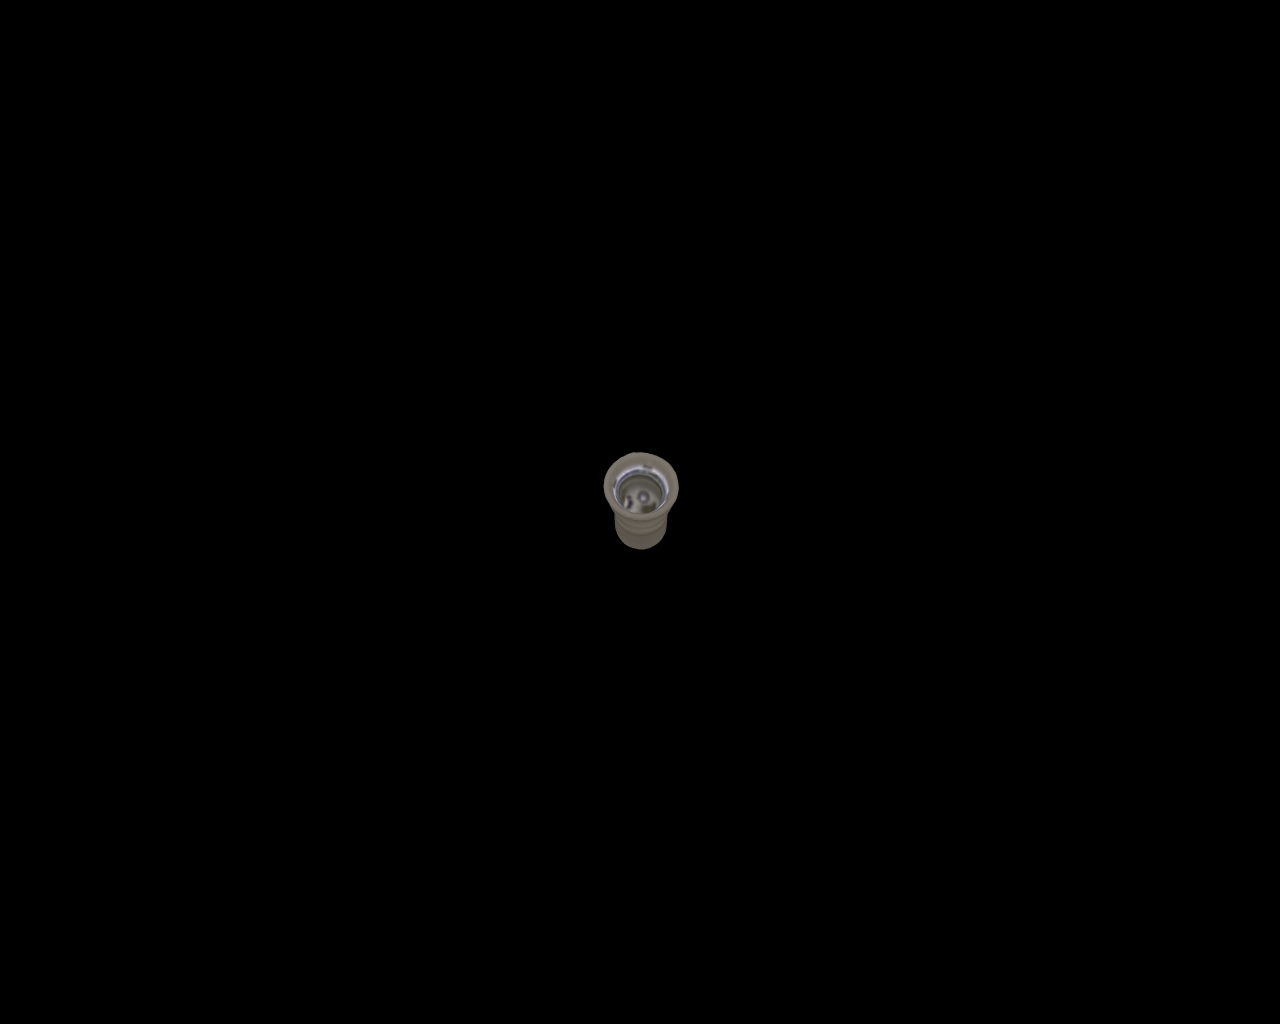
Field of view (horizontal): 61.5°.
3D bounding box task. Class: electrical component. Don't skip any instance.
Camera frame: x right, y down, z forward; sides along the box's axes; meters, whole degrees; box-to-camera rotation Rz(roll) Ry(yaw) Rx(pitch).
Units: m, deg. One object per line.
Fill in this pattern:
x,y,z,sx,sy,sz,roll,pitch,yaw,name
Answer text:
0.001,-0.003,0.650,0.044,0.044,0.065,0,-25,0,electrical component
